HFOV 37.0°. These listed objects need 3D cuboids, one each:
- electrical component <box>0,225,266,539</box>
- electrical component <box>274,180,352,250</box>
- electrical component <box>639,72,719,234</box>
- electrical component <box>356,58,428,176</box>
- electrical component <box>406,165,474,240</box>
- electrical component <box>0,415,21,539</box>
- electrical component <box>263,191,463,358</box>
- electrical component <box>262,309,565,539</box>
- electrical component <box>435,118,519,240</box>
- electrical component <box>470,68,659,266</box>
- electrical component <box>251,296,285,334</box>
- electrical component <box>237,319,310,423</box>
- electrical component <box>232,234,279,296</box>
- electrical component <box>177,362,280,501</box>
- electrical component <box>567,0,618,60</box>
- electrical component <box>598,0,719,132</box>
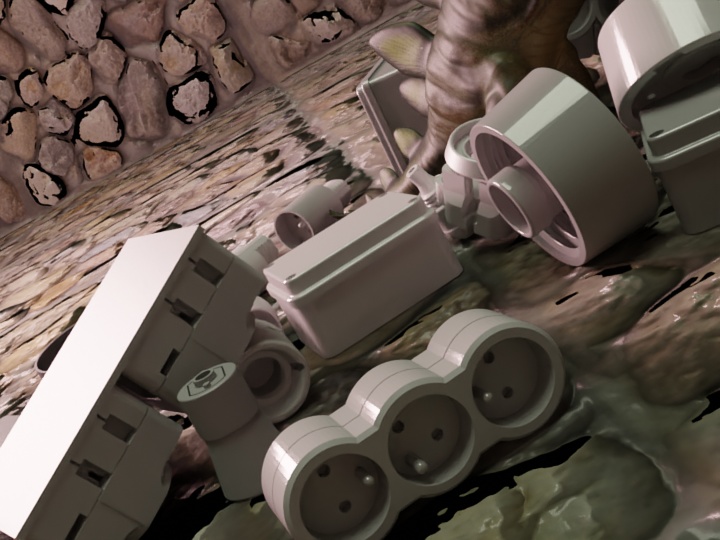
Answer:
[{"bbox_3d":[-0.135,0.072,0.612,0.105,0.060,0.186,-5,53,57],"label":"electrical component"},{"bbox_3d":[-0.038,-0.054,0.979,0.043,0.043,0.081,-15,21,42],"label":"electrical component"},{"bbox_3d":[0.212,-0.076,0.575,0.113,0.057,0.078,-24,16,19],"label":"electrical component"},{"bbox_3d":[0.052,-0.140,0.973,0.056,0.108,0.108,-21,17,19],"label":"electrical component"},{"bbox_3d":[0.058,-0.050,0.754,0.035,0.061,0.035,-43,21,20],"label":"electrical component"},{"bbox_3d":[-0.240,0.141,0.708,0.100,0.048,0.100,-40,19,-35],"label":"electrical component"},{"bbox_3d":[0.000,0.000,0.714,0.113,0.057,0.078,-33,16,-12],"label":"electrical component"},{"bbox_3d":[0.018,0.066,0.480,0.138,0.052,0.074,-33,16,-13],"label":"electrical component"},{"bbox_3d":[0.085,-0.061,0.697,0.078,0.057,0.058,24,50,32],"label":"electrical component"},{"bbox_3d":[0.107,-0.051,0.603,0.060,0.108,0.108,-38,16,-8],"label":"electrical component"},{"bbox_3d":[-0.082,0.043,0.748,0.077,0.043,0.079,-14,22,45],"label":"electrical component"},{"bbox_3d":[-0.060,0.061,0.635,0.055,0.055,0.047,-33,19,-12],"label":"electrical component"},{"bbox_3d":[-0.097,0.003,0.902,0.043,0.043,0.081,-13,22,46],"label":"electrical component"},{"bbox_3d":[-0.066,0.082,0.561,0.044,0.065,0.044,-25,17,8],"label":"electrical component"},{"bbox_3d":[0.216,-0.232,0.922,0.150,0.089,0.061,-9,15,-4],"label":"electrical component"},{"bbox_3d":[0.191,-0.134,0.624,0.108,0.060,0.108,-15,-21,-6],"label":"electrical component"}]
